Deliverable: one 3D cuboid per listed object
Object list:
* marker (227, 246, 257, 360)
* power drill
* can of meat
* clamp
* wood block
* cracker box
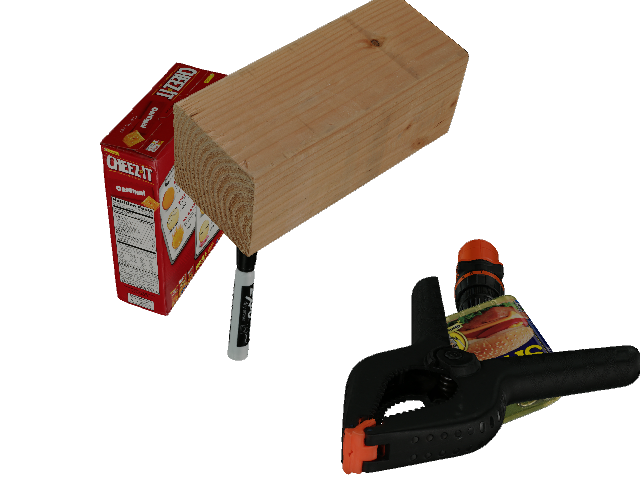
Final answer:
[{"bbox_3d":[-0.069,0.052,0.950,0.020,0.121,0.020,6,28,-3],"label":"marker"},{"bbox_3d":[0.167,0.112,1.163,0.057,0.188,0.184,7,25,7],"label":"power drill"},{"bbox_3d":[0.139,0.101,0.875,0.102,0.084,0.057,-18,-39,-14],"label":"can of meat"},{"bbox_3d":[0.074,0.080,0.651,0.209,0.036,0.165,-20,31,-41],"label":"clamp"},{"bbox_3d":[0.001,-0.090,0.790,0.205,0.091,0.090,-33,-27,-27],"label":"wood block"},{"bbox_3d":[-0.160,-0.054,1.133,0.072,0.214,0.164,16,43,14],"label":"cracker box"}]
